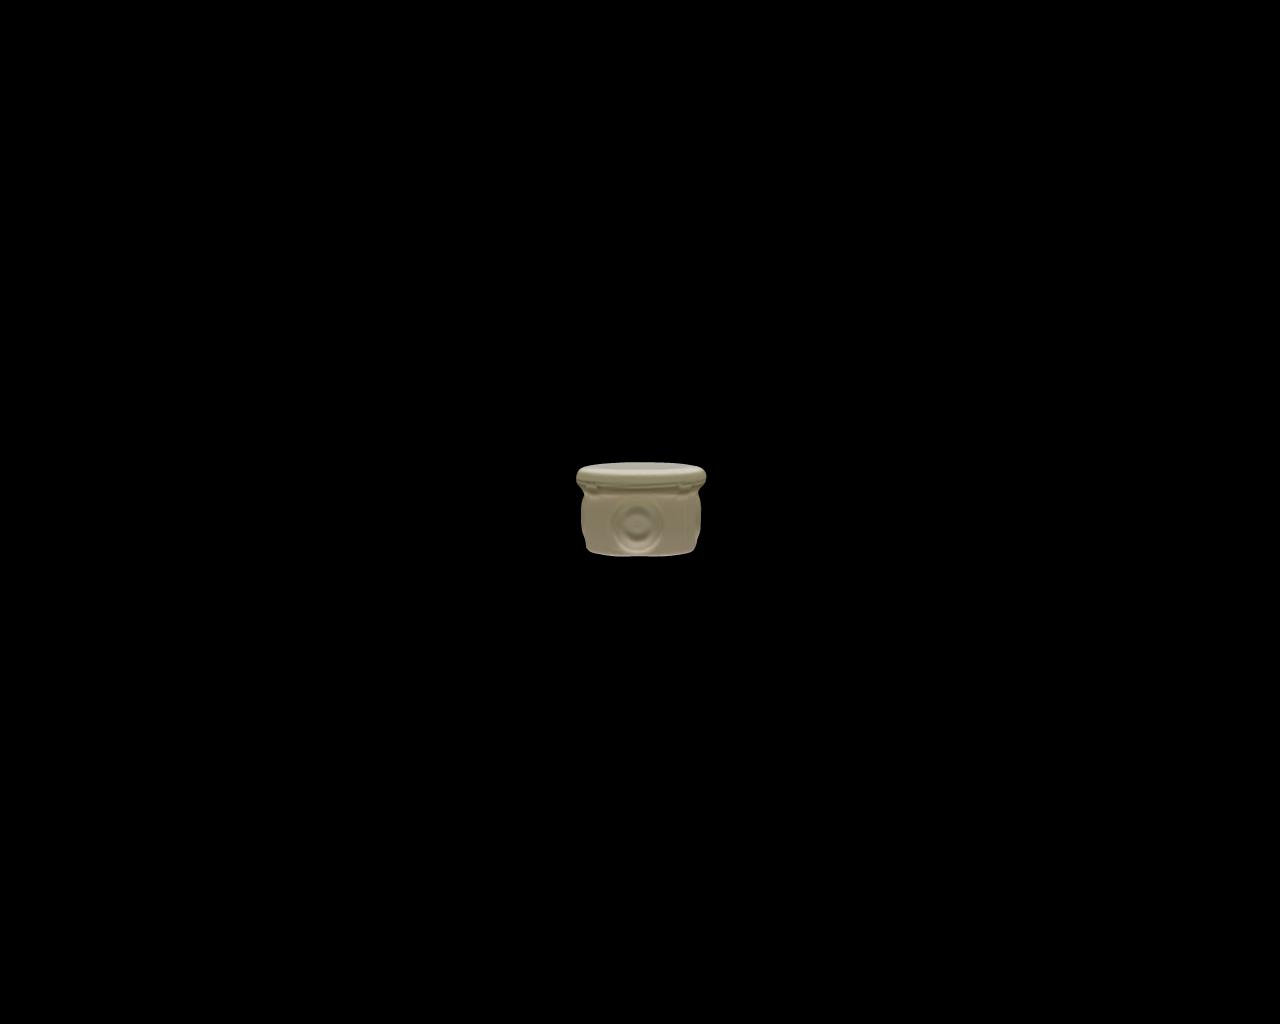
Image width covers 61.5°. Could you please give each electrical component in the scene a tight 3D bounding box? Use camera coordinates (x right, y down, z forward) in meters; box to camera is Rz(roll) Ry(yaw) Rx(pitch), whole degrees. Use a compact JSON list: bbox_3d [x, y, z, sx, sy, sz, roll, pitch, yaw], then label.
[{"bbox_3d":[0.001,-0.003,0.650,0.080,0.051,0.080,0,7,0],"label":"electrical component"}]
